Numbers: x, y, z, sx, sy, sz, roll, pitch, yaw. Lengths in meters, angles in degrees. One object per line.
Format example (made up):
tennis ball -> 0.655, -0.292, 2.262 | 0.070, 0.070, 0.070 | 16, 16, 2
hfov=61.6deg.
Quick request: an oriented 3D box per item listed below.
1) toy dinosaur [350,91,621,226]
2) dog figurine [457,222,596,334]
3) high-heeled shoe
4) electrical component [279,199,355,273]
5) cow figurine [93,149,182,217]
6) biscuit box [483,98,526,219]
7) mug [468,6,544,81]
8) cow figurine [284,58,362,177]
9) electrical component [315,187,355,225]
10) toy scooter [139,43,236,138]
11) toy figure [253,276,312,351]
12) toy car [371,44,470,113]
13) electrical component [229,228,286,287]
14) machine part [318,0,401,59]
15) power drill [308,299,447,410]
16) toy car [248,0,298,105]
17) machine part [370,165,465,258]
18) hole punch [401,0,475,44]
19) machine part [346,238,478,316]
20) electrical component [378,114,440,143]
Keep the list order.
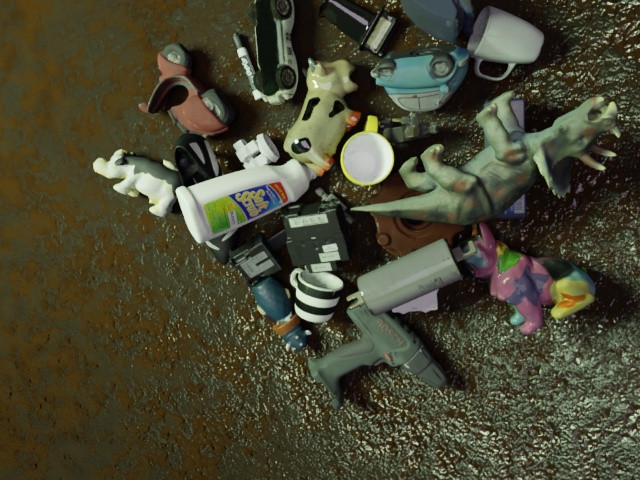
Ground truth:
toy dinosaur -> 0.262, -0.097, 0.861 | 0.405, 0.131, 0.192 | -35, 91, 23
dog figurine -> 0.347, 0.044, 0.942 | 0.191, 0.108, 0.219 | -31, 93, 12
high-heeled shoe -> -0.203, -0.066, 0.960 | 0.086, 0.145, 0.248 | -9, 98, 9
electrical component -> -0.002, -0.003, 0.977 | 0.115, 0.058, 0.134 | -5, 117, 19
cow figurine -> -0.335, -0.123, 1.003 | 0.167, 0.068, 0.098 | 33, 97, -4
biscuit box -> 0.320, -0.139, 0.930 | 0.059, 0.063, 0.202 | -3, 101, 6
mug -> 0.308, -0.318, 0.889 | 0.107, 0.081, 0.109 | 12, 97, -4
cow figurine -> 0.003, -0.224, 0.932 | 0.127, 0.085, 0.195 | 29, 85, -11
electrical component -> 0.017, -0.053, 1.001 | 0.094, 0.021, 0.063 | 44, 103, -4
toy scooter -> -0.248, -0.246, 0.967 | 0.135, 0.075, 0.184 | -39, 91, 11
toy figure -> -0.071, 0.142, 1.031 | 0.064, 0.058, 0.154 | -26, 102, 16
toy car -> 0.172, -0.266, 0.905 | 0.162, 0.109, 0.102 | -4, 118, 16
electrical component -> -0.103, 0.027, 1.006 | 0.119, 0.048, 0.074 | -26, 121, 6
machine part -> 0.063, -0.378, 0.927 | 0.139, 0.039, 0.084 | 28, 111, -1
power drill -> 0.097, 0.235, 1.019 | 0.207, 0.086, 0.232 | -36, 93, 15
toy car -> -0.079, -0.338, 0.932 | 0.074, 0.056, 0.201 | 6, 105, 42
machine part -> 0.174, -0.049, 0.967 | 0.179, 0.056, 0.179 | 1, 100, 5
hole punch -> 0.190, -0.376, 0.868 | 0.092, 0.142, 0.116 | -28, 83, 9
machine part -> 0.155, 0.065, 0.925 | 0.243, 0.079, 0.079 | -25, 97, 15
electrical component -> 0.147, -0.193, 0.926 | 0.078, 0.102, 0.045 | -15, 102, -17
